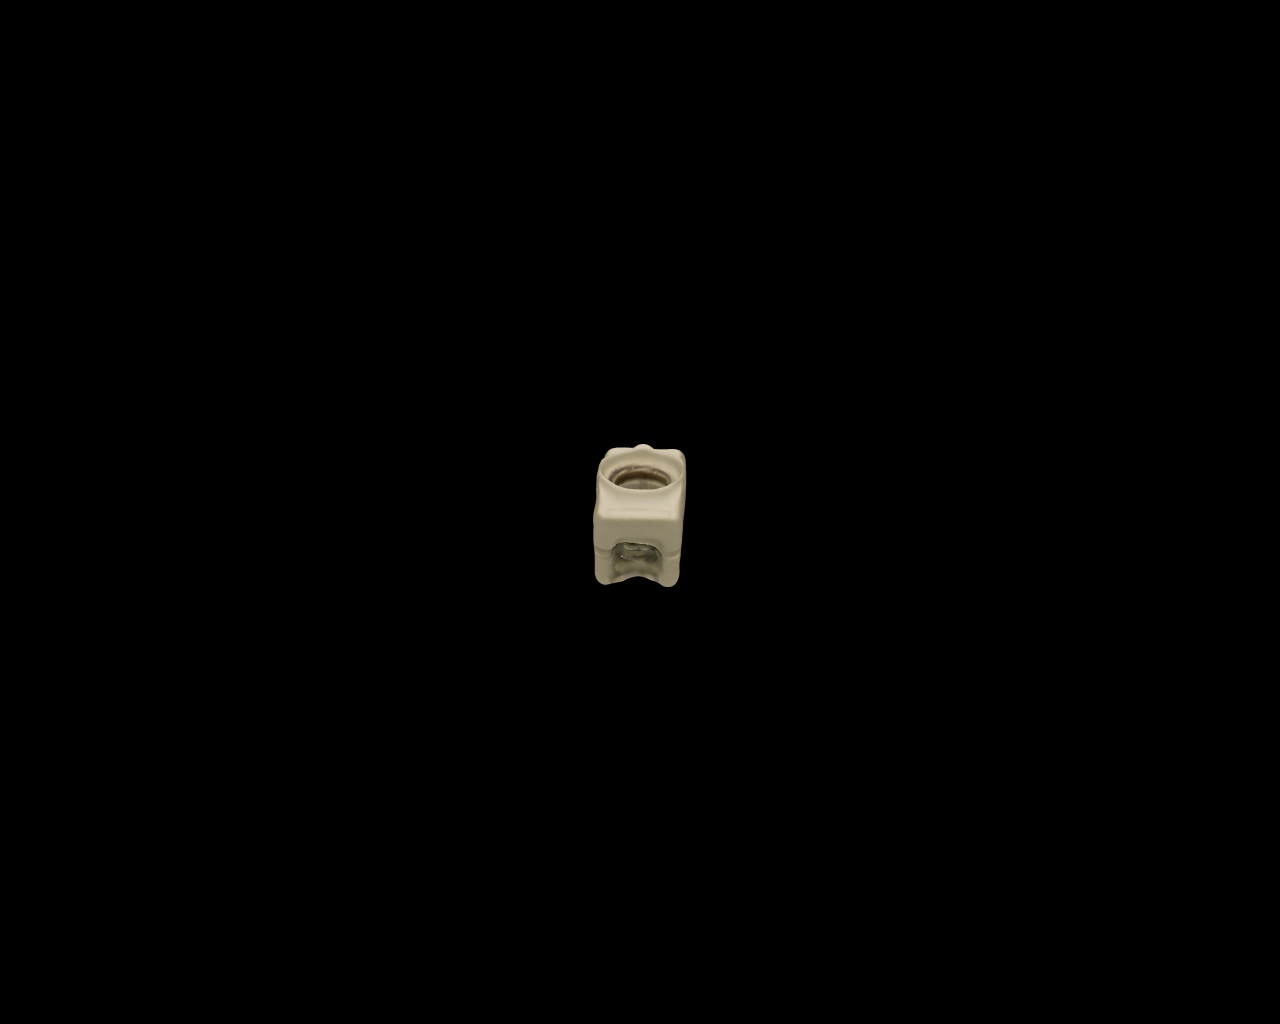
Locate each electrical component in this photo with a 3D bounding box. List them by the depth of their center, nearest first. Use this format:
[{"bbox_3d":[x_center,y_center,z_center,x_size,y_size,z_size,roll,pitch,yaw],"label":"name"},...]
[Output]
[{"bbox_3d":[0.001,-0.003,0.650,0.050,0.055,0.090,2,31,3],"label":"electrical component"}]
